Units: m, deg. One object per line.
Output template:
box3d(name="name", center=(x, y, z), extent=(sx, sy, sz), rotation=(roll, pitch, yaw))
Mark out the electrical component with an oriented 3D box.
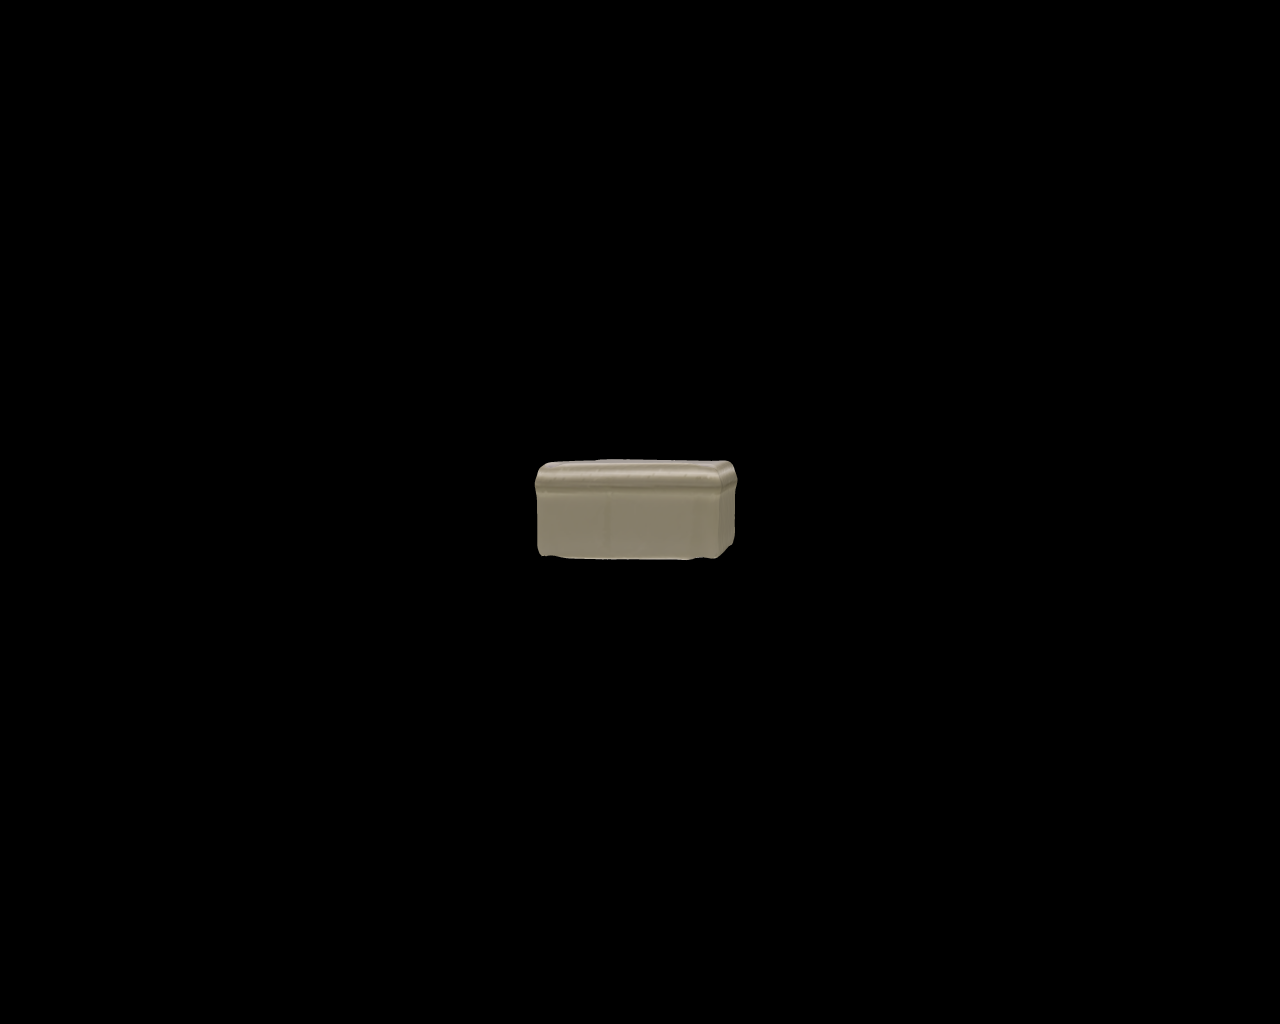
box3d(name="electrical component", center=(0.001, -0.003, 0.650), extent=(0.109, 0.056, 0.109), rotation=(1, 4, 11))
